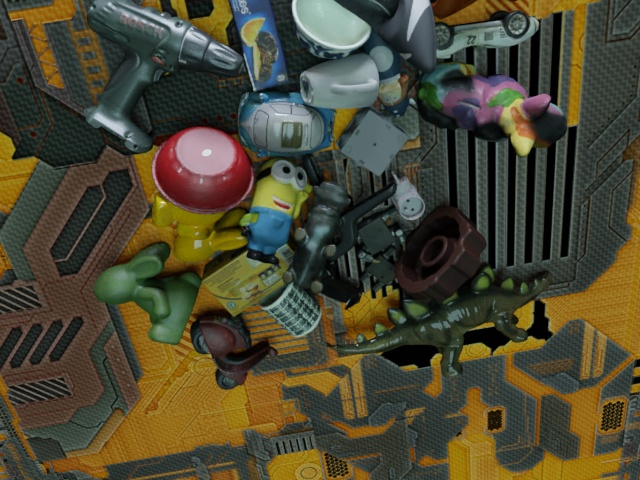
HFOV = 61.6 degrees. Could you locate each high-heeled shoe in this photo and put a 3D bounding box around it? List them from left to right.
[{"bbox_3d":[0.061,-0.327,0.745,0.145,0.249,0.086,-15,159,-22],"label":"high-heeled shoe"}]

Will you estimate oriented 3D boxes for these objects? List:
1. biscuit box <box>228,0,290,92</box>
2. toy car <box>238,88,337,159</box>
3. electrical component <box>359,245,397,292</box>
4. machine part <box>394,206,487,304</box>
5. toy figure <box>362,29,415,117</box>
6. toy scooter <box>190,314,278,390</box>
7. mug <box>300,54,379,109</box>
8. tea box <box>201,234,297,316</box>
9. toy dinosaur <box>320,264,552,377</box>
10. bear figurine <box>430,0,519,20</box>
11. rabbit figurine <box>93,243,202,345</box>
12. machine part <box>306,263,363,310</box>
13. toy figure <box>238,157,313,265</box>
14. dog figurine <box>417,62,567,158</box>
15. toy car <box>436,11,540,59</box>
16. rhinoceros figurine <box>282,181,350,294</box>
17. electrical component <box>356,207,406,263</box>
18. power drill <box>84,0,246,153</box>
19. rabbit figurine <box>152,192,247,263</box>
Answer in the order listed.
[{"bbox_3d":[-0.098,-0.329,0.796,0.059,0.063,0.202,-15,117,1],"label":"biscuit box"},{"bbox_3d":[-0.053,-0.176,0.854,0.162,0.103,0.109,5,116,-5],"label":"toy car"},{"bbox_3d":[0.121,0.055,1.026,0.063,0.021,0.094,35,107,-20],"label":"electrical component"},{"bbox_3d":[0.208,0.028,0.942,0.056,0.179,0.179,36,108,-22],"label":"machine part"},{"bbox_3d":[0.106,-0.264,0.851,0.058,0.064,0.154,-38,121,-33],"label":"toy figure"},{"bbox_3d":[-0.162,0.208,1.047,0.135,0.075,0.183,-19,120,5],"label":"toy scooter"},{"bbox_3d":[0.030,-0.231,0.814,0.107,0.110,0.080,-15,124,-20],"label":"mug"},{"bbox_3d":[-0.118,0.050,0.976,0.170,0.068,0.098,-31,114,10],"label":"tea box"},{"bbox_3d":[0.240,0.153,1.045,0.471,0.105,0.198,-25,108,-3],"label":"toy dinosaur"},{"bbox_3d":[0.224,-0.399,0.775,0.196,0.120,0.132,-28,73,-19],"label":"bear figurine"},{"bbox_3d":[-0.307,0.090,0.949,0.170,0.121,0.159,21,106,-18],"label":"rabbit figurine"},{"bbox_3d":[0.024,0.083,1.004,0.084,0.039,0.138,-33,129,31],"label":"machine part"},{"bbox_3d":[-0.081,-0.051,0.885,0.082,0.089,0.180,27,76,-54],"label":"toy figure"},{"bbox_3d":[0.257,-0.196,0.808,0.191,0.219,0.108,13,111,-12],"label":"dog figurine"},{"bbox_3d":[0.232,-0.315,0.827,0.202,0.073,0.056,-8,113,-1],"label":"toy car"},{"bbox_3d":[-0.002,-0.003,0.890,0.073,0.112,0.190,19,107,5],"label":"rhinoceros figurine"},{"bbox_3d":[0.109,-0.005,0.983,0.102,0.045,0.078,-26,117,7],"label":"electrical component"},{"bbox_3d":[-0.252,-0.236,0.805,0.232,0.086,0.207,29,117,-6],"label":"power drill"},{"bbox_3d":[-0.203,-0.032,0.921,0.162,0.122,0.173,3,130,-17],"label":"rabbit figurine"}]
